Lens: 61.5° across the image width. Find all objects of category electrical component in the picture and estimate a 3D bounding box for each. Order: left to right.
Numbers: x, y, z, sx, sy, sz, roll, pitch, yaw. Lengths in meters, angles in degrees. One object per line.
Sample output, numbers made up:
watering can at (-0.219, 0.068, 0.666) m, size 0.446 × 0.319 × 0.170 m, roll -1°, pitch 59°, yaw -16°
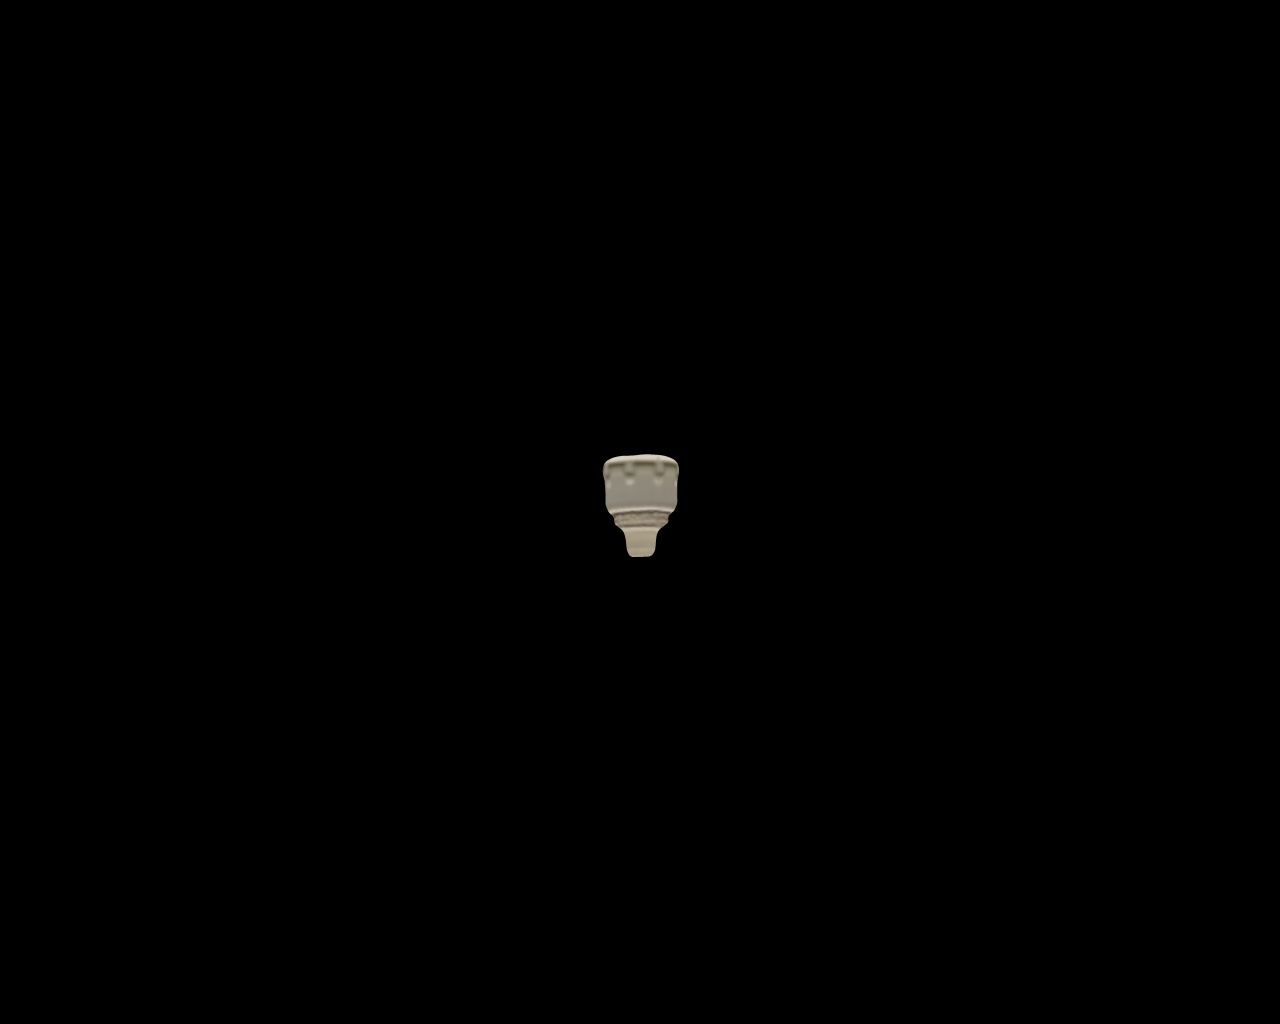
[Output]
electrical component at (0.001, -0.003, 0.650) m, size 0.048 × 0.062 × 0.048 m, roll 0°, pitch -5°, yaw 0°
